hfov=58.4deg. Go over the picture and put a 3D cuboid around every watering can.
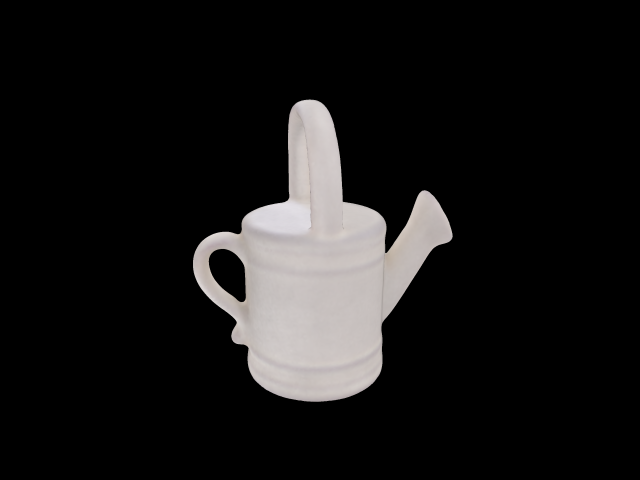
[{"bbox_3d":[0.003,0.001,0.402,0.173,0.194,0.100,-11,21,-30],"label":"watering can"}]
